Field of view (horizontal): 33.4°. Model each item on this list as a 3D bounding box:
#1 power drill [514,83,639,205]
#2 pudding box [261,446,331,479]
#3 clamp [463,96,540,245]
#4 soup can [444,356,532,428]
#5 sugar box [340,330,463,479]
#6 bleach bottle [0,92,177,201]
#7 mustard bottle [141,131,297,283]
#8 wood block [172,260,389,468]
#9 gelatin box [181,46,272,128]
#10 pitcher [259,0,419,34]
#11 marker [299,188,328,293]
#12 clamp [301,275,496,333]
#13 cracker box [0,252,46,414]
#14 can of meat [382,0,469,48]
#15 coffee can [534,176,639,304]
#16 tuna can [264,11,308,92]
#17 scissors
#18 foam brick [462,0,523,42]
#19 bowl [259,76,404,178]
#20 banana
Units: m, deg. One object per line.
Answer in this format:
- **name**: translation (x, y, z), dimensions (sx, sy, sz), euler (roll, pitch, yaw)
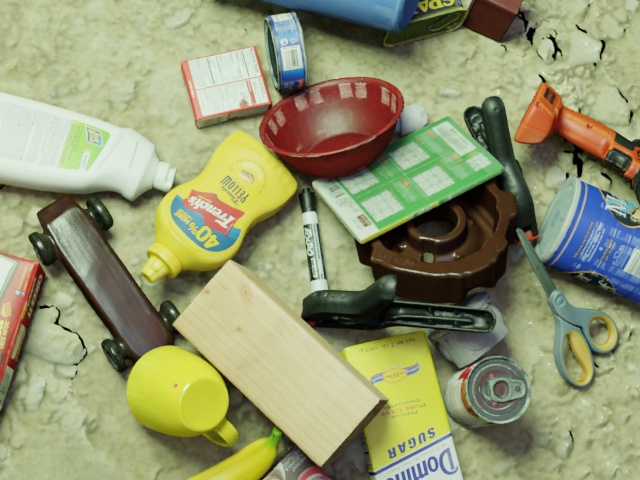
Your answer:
- **power drill**: translation (0.309, -0.097, 1.174), dimensions (0.187, 0.184, 0.057), euler (29, 115, 3)
- **pudding box**: translation (-0.032, 0.282, 1.098), dimensions (0.090, 0.039, 0.113), euler (45, 76, 4)
- **clamp**: translation (0.202, -0.081, 1.194), dimensions (0.039, 0.120, 0.171), euler (-16, 101, 3)
- **soup can**: translation (0.173, 0.162, 1.119), dimensions (0.068, 0.102, 0.068), euler (2, 77, -7)
- **sugar box**: translation (0.087, 0.192, 1.130), dimensions (0.093, 0.048, 0.176), euler (-13, 77, -8)
- **bleach bottle**: translation (-0.281, -0.090, 1.144), dimensions (0.250, 0.068, 0.102), euler (15, 76, -6)
- **mustard bottle**: translation (-0.118, -0.024, 1.135), dimensions (0.096, 0.058, 0.191), euler (44, 66, 0)
- **wood block**: translation (-0.038, 0.125, 1.084), dimensions (0.206, 0.090, 0.090), euler (42, 91, 13)
- **gelatin box**: translation (-0.105, -0.172, 1.201), dimensions (0.089, 0.030, 0.073), euler (-14, 77, -10)
- **pitcher**: translation (-0.004, -0.318, 1.173), dimensions (0.243, 0.145, 0.149), euler (19, 96, 11)
- **marker**: translation (-0.008, 0.001, 1.177), dimensions (0.020, 0.020, 0.121), euler (-6, 78, -9)
- **clamp**: translation (0.064, 0.073, 1.096), dimensions (0.164, 0.210, 0.036), euler (19, 72, -34)
- **cracker box**: translation (-0.408, 0.078, 1.084), dimensions (0.213, 0.072, 0.164), euler (14, 75, -3)
- **can of meat**: translation (0.109, -0.282, 1.240), dimensions (0.102, 0.057, 0.084), euler (-16, 77, -10)
- **coffee can**: translation (0.321, 0.004, 1.174), dimensions (0.140, 0.103, 0.102), euler (23, 75, -2)
- **tuna can**: translation (-0.038, -0.209, 1.189), dimensions (0.033, 0.086, 0.086), euler (-11, 78, -8)
- **scissors**: translation (0.273, 0.063, 1.159), dimensions (0.096, 0.016, 0.202), euler (-25, 107, -25)
- **foam brick**: translation (0.205, -0.277, 1.239), dimensions (0.051, 0.078, 0.053), euler (25, 75, 0)
- **bowl**: translation (0.017, -0.115, 1.165), dimensions (0.162, 0.055, 0.162), euler (-11, 35, 8)
- **banana**: translation (-0.120, 0.247, 1.084), dimensions (0.197, 0.069, 0.037), euler (-28, 43, -4)
